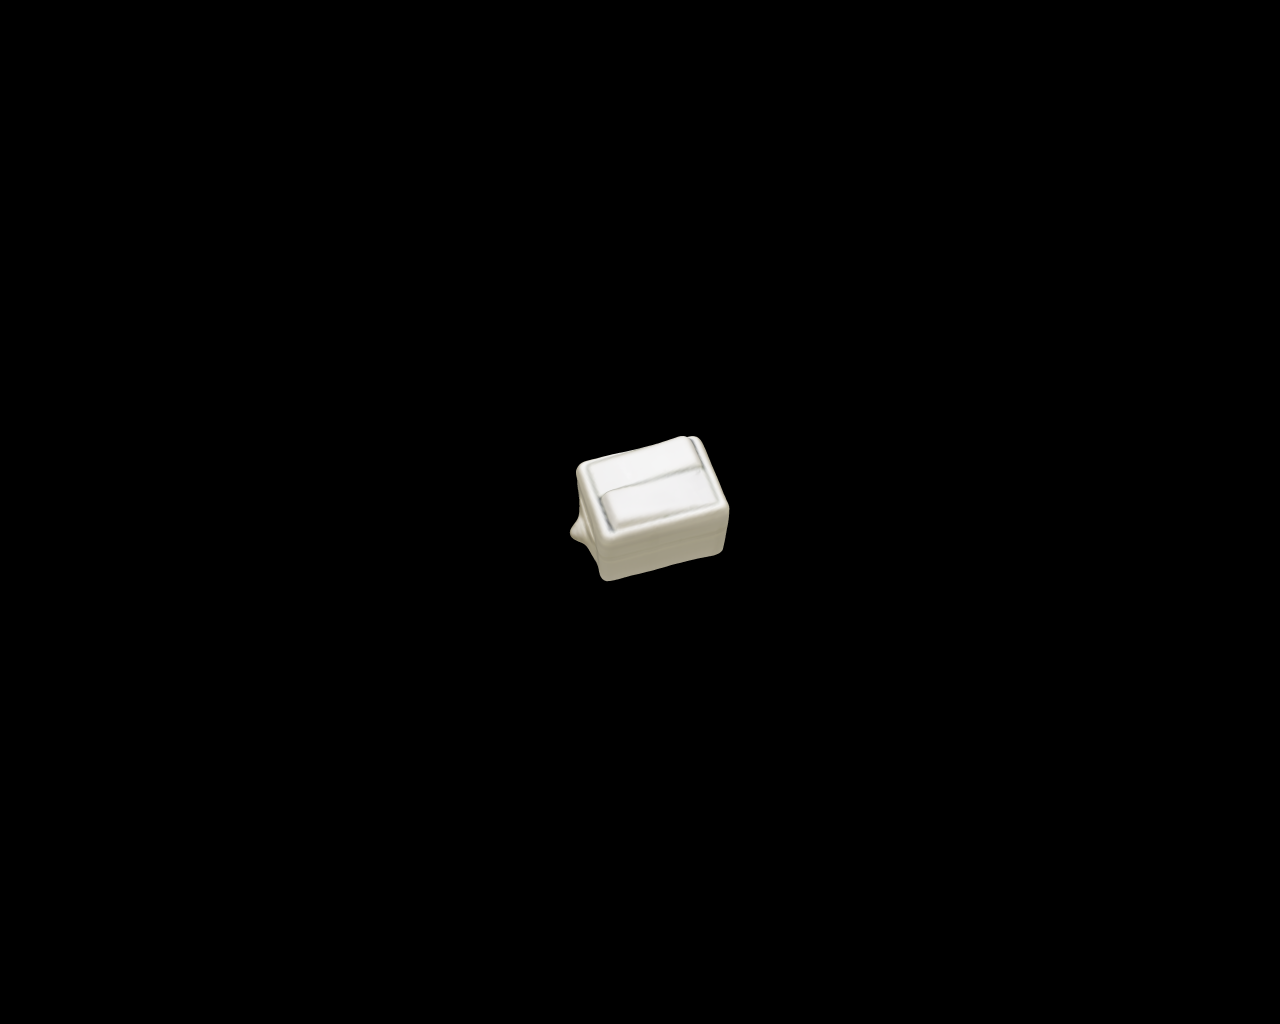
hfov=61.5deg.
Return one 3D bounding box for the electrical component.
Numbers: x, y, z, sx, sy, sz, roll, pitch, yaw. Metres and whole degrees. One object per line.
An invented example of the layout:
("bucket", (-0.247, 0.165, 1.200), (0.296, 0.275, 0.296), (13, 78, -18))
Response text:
("electrical component", (0.001, -0.003, 0.650), (0.096, 0.062, 0.061), (-14, -32, -9))
